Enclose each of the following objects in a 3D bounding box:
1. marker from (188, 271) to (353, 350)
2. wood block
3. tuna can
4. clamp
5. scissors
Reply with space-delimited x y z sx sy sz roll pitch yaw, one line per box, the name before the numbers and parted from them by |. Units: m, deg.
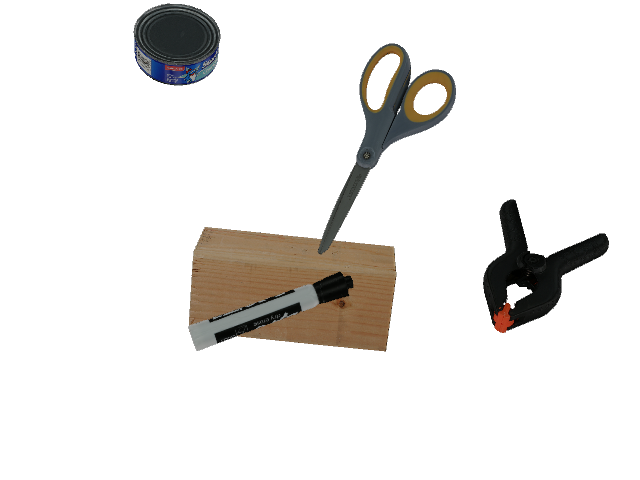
marker | -0.034 0.049 0.756 0.121 0.020 0.020 -19 3 -8
wood block | -0.029 0.051 1.125 0.206 0.091 0.090 6 19 0
tuna can | -0.144 -0.197 1.073 0.086 0.086 0.034 0 -36 -9
clamp | 0.212 0.023 1.114 0.120 0.039 0.171 26 49 28
scissors | 0.062 -0.078 0.948 0.096 0.202 0.016 8 -11 14
